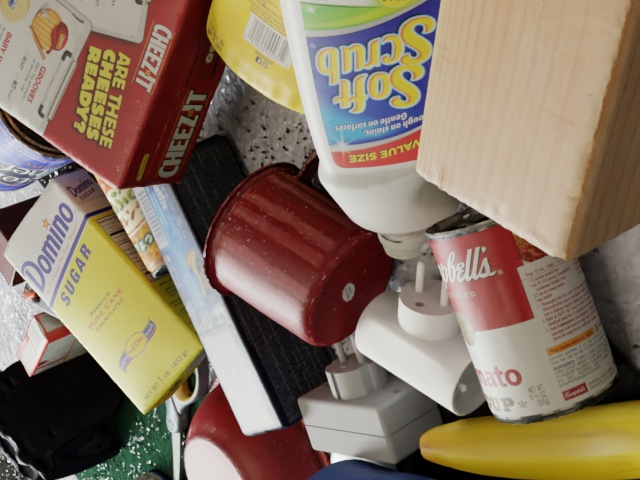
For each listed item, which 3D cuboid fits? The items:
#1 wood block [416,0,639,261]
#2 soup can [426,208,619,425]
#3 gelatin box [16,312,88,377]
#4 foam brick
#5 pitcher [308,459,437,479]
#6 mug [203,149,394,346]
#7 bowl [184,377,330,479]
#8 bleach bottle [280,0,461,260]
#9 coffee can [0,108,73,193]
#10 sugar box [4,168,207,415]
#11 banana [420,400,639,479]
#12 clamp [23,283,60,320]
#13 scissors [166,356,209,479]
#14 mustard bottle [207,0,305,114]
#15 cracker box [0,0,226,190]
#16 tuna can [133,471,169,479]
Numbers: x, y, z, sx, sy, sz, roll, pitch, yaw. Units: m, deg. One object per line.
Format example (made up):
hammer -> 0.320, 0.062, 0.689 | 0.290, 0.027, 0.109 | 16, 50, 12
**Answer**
wood block -> 0.111, -0.108, 0.423 | 0.091, 0.090, 0.206 | 36, 135, 35
soup can -> 0.101, 0.032, 0.532 | 0.069, 0.068, 0.102 | -12, 101, 53
gelatin box -> -0.233, 0.084, 0.978 | 0.030, 0.073, 0.089 | 57, 144, 13
foam brick -> -0.251, -0.003, 0.946 | 0.053, 0.078, 0.051 | 52, 141, 17
pitcher -> 0.086, 0.200, 0.581 | 0.243, 0.149, 0.145 | -3, 120, 46
mug -> -0.004, 0.001, 0.642 | 0.082, 0.093, 0.117 | 32, 99, 31
bowl -> -0.057, 0.183, 0.830 | 0.162, 0.055, 0.162 | 29, 131, 40
bleach bottle -> 0.038, -0.087, 0.519 | 0.103, 0.068, 0.251 | 2, 135, 15
coffee can -> -0.234, -0.100, 0.848 | 0.141, 0.102, 0.103 | -14, 99, 53
sugar box -> -0.161, 0.039, 0.830 | 0.176, 0.048, 0.093 | 45, 119, 7
banana -> 0.129, 0.101, 0.545 | 0.198, 0.069, 0.037 | -28, 47, 60
clamp -> -0.186, 0.020, 0.886 | 0.172, 0.039, 0.120 | -4, 99, 31
scissors -> -0.135, 0.140, 0.937 | 0.096, 0.016, 0.202 | 47, 140, 25
mustard bottle -> 0.005, -0.158, 0.550 | 0.096, 0.058, 0.192 | 38, 138, 12
cracker box -> -0.154, -0.154, 0.681 | 0.214, 0.072, 0.164 | 33, 111, 24
tuna can -> -0.156, 0.265, 1.019 | 0.086, 0.033, 0.086 | 28, 130, 40
